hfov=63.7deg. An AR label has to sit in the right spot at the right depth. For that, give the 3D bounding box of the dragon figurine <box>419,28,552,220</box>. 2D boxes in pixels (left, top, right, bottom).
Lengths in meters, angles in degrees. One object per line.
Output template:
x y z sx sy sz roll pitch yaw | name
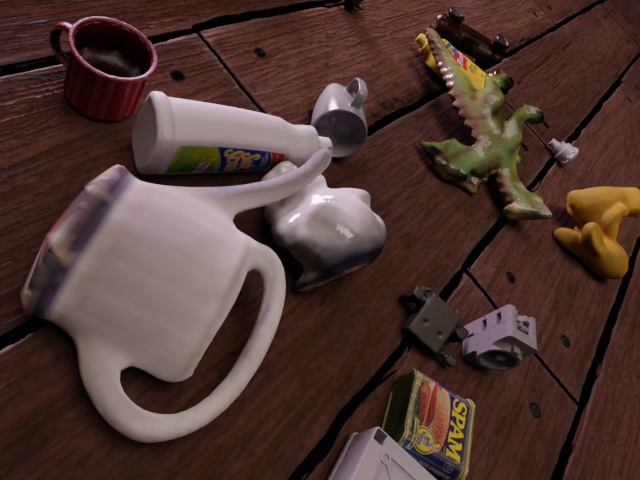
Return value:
0.273 -0.199 0.936 0.411 0.120 0.247 47 54 4 | dragon figurine

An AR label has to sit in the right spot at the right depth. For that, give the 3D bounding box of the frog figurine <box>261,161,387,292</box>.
0.002 -0.031 0.622 0.138 0.121 0.160 -21 85 -22 | frog figurine

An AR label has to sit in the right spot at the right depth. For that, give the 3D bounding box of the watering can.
-0.126 0.004 0.501 0.223 0.102 0.354 30 62 -14 | watering can
